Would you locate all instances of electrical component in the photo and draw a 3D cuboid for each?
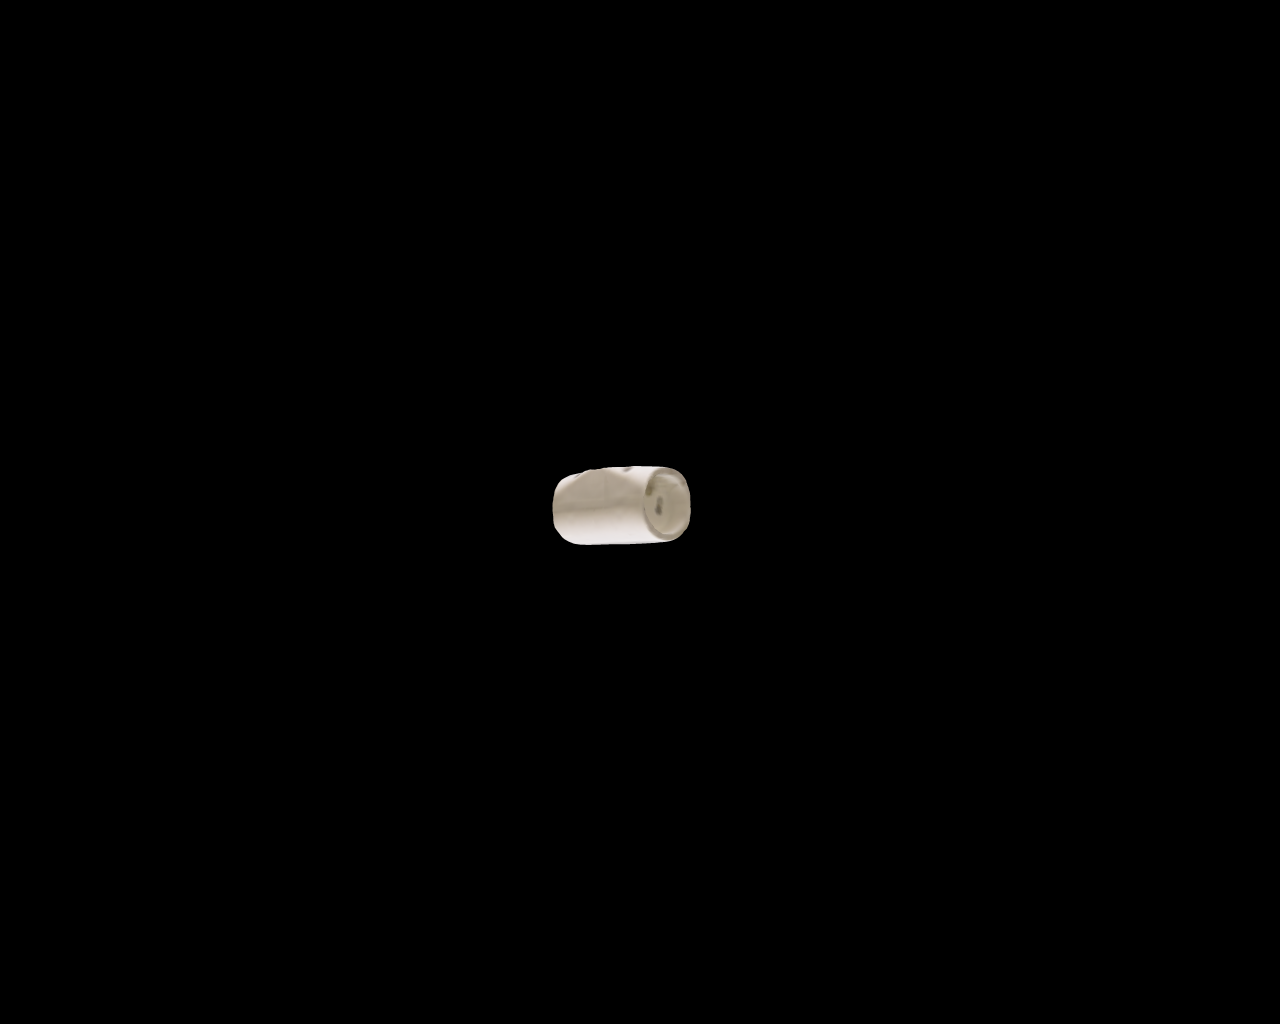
[{"bbox_3d":[0.001,-0.003,0.650,0.077,0.044,0.079,-4,-6,43],"label":"electrical component"}]
